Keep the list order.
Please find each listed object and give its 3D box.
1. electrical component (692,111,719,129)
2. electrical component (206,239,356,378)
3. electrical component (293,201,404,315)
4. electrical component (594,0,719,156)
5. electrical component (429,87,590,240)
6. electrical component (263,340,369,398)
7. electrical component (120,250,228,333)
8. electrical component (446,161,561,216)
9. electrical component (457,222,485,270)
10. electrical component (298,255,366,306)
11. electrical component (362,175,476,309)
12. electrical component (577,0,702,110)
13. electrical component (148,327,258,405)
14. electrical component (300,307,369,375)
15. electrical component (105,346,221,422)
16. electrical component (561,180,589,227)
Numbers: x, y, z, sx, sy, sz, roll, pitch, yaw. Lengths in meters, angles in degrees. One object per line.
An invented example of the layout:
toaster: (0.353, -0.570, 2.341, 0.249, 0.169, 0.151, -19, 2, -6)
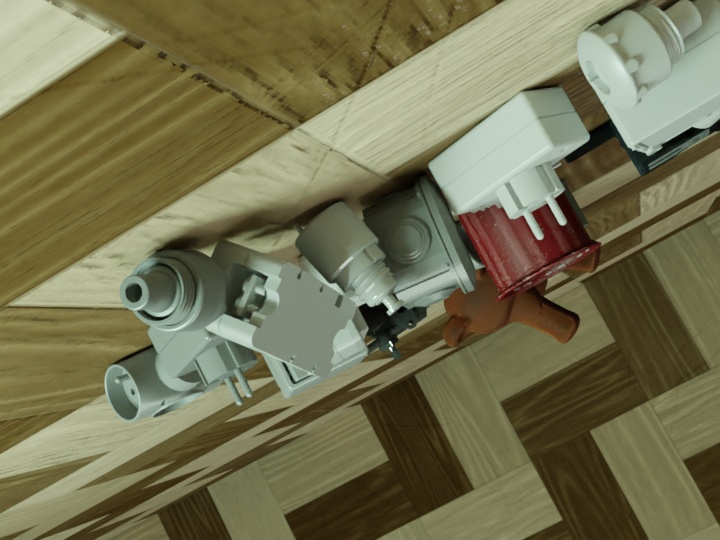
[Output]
electrical component: (0.227, -0.128, 0.698, 0.055, 0.055, 0.047, -20, 164, -39)
electrical component: (-0.052, 0.022, 0.619, 0.089, 0.056, 0.050, 34, 77, -58)
electrical component: (-0.004, -0.005, 0.645, 0.040, 0.078, 0.040, -41, 172, -7)
electrical component: (0.186, -0.117, 0.615, 0.096, 0.061, 0.062, -31, 170, 22)
electrical component: (0.098, -0.056, 0.650, 0.047, 0.075, 0.083, -17, 166, -48)
electrical component: (-0.037, 0.064, 0.963, 0.096, 0.061, 0.061, -25, 171, -14)
electrical component: (-0.098, 0.011, 0.553, 0.043, 0.043, 0.062, -31, 168, 20)
electrical component: (0.094, -0.061, 0.720, 0.078, 0.040, 0.040, -30, 171, 13)
electrical component: (0.077, -0.010, 0.937, 0.055, 0.045, 0.045, -32, 170, 28)
electrical component: (0.000, 0.000, 0.761, 0.083, 0.047, 0.076, -23, 170, -28)
electrical component: (0.039, -0.016, 0.689, 0.051, 0.080, 0.080, -24, 171, 7)
electrical component: (0.149, -0.117, 0.563, 0.062, 0.048, 0.048, -35, 171, -4)
electrical component: (-0.090, 0.050, 0.689, 0.047, 0.075, 0.083, -22, 169, -33)
electrical component: (-0.030, 0.043, 0.865, 0.061, 0.061, 0.096, -28, 171, -1)
electrical component: (-0.133, 0.072, 0.780, 0.077, 0.044, 0.079, -18, 167, -44)
electrical component: (0.160, -0.039, 0.981, 0.089, 0.055, 0.050, -19, 168, -42)
